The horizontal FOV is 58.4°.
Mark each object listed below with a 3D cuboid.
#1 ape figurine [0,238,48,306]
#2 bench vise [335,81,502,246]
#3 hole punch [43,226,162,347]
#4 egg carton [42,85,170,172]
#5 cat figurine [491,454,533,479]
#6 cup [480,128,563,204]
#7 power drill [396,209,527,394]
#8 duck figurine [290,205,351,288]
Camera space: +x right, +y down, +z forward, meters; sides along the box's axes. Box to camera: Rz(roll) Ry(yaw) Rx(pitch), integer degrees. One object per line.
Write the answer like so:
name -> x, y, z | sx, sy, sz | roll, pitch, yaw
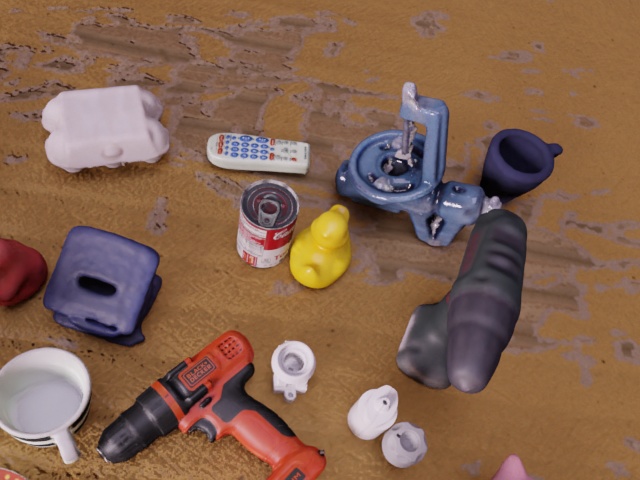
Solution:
ape figurine -> -0.339, 0.026, 0.614 | 0.076, 0.092, 0.077 | -5, 62, -14
bench vise -> 0.135, -0.098, 0.710 | 0.207, 0.219, 0.121 | 8, 59, -7
hole punch -> -0.233, 0.051, 0.622 | 0.108, 0.091, 0.101 | 18, 59, -1
egg carton -> -0.273, -0.141, 0.736 | 0.150, 0.069, 0.107 | -11, 64, -18
cat figurine -> 0.179, 0.283, 0.561 | 0.067, 0.117, 0.128 | 29, 59, 6
cup -> 0.278, -0.098, 0.813 | 0.118, 0.095, 0.091 | -15, 65, -19
power drill -> 0.153, 0.085, 0.616 | 0.075, 0.208, 0.230 | 25, 59, 3
duck figurine -> 0.006, 0.003, 0.703 | 0.077, 0.086, 0.105 | 26, 59, 4
